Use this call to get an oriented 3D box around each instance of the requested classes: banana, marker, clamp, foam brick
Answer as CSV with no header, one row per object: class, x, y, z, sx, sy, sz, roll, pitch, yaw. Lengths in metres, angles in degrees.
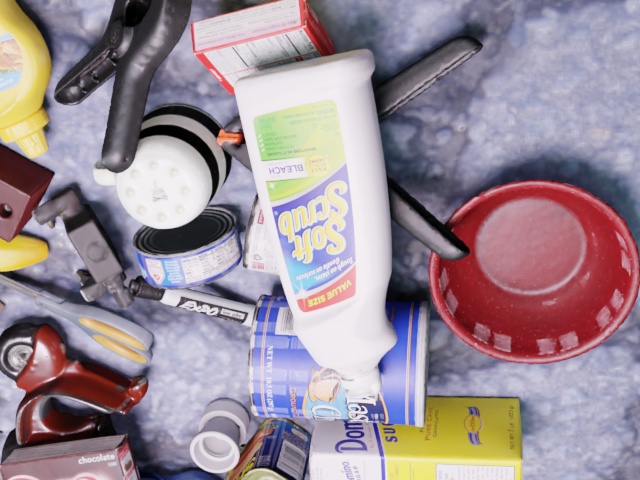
banana,-0.330,-0.018,0.904,0.197,0.037,0.069,34,93,-11
marker,-0.103,0.051,0.897,0.121,0.020,0.020,17,120,-27
clamp,0.024,-0.064,0.813,0.210,0.036,0.164,-2,94,19
clamp,-0.147,-0.147,0.805,0.120,0.039,0.171,35,103,38
foam brick,-0.271,-0.045,0.883,0.078,0.051,0.053,29,117,-7

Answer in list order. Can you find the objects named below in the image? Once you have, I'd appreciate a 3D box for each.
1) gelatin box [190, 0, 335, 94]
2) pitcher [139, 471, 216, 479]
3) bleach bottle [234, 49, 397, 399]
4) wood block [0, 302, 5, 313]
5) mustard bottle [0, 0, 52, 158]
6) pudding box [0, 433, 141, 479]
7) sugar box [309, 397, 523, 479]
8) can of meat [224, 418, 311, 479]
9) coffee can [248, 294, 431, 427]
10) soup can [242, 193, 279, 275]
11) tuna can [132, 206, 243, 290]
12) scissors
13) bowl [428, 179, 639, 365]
gelatin box,-0.041,-0.144,0.788,0.089,0.073,0.030,-12,71,14
pitcher,-0.136,0.345,1.024,0.149,0.144,0.242,-16,117,29
bleach bottle,0.013,-0.005,0.779,0.103,0.068,0.251,-7,105,23
wood block,-0.392,0.037,0.921,0.206,0.090,0.091,43,116,-13
mustard bottle,-0.263,-0.150,0.825,0.096,0.058,0.191,-17,112,18
pudding box,-0.211,0.221,0.927,0.113,0.039,0.090,-11,105,9
sugar box,0.083,0.174,0.915,0.176,0.093,0.048,2,116,7
can of meat,-0.052,0.221,0.964,0.057,0.084,0.102,34,116,-8
coffee can,0.019,0.099,0.881,0.140,0.102,0.103,2,117,8
soup can,-0.006,0.001,0.856,0.102,0.068,0.068,12,117,3
tuna can,-0.106,0.006,0.864,0.086,0.086,0.034,-6,116,11
scissors,-0.227,0.065,0.945,0.202,0.016,0.096,17,155,24
bowl,0.167,0.017,0.844,0.162,0.055,0.162,4,117,7
